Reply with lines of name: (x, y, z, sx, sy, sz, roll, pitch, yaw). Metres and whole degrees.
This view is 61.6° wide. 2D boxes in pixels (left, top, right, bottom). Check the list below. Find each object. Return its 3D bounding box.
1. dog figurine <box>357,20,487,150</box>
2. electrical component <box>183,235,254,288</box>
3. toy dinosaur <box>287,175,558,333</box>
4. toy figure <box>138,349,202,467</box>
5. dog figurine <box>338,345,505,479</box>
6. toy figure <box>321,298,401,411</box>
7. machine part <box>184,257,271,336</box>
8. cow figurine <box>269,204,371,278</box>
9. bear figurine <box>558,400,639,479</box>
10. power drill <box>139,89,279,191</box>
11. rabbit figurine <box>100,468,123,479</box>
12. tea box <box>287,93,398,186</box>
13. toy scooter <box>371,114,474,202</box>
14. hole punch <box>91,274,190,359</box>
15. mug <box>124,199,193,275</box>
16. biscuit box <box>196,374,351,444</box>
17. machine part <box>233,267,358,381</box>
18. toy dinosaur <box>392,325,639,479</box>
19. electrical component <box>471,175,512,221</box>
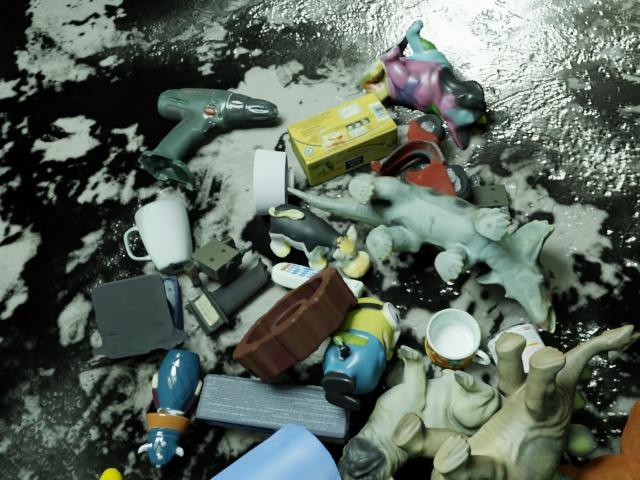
dog figurine: (0.191, -0.256, 0.951, 0.219, 0.191, 0.108, 46, 67, -9)
electrical component: (-0.162, 0.033, 0.840, 0.078, 0.045, 0.102, 21, 47, 26)
toy dinosaur: (0.165, -0.021, 0.774, 0.405, 0.192, 0.131, 28, 103, 27)
toy figure: (-0.202, 0.230, 0.738, 0.064, 0.057, 0.154, 1, 65, 15)
dog figurine: (0.129, 0.250, 0.674, 0.173, 0.121, 0.190, 20, 78, 21)
toy figure: (0.051, 0.140, 0.710, 0.089, 0.082, 0.180, 25, 36, 13)
machine part: (-0.134, 0.083, 0.826, 0.139, 0.039, 0.084, -39, 55, -13)
cow figurine: (0.000, -0.004, 0.825, 0.168, 0.098, 0.068, 20, 58, 18)
bear figurine: (0.381, 0.252, 0.615, 0.196, 0.131, 0.120, -24, 55, -14)
power drill: (-0.213, -0.193, 0.971, 0.232, 0.086, 0.207, 16, 67, 17)
rabbit figurine: (-0.233, 0.352, 0.605, 0.122, 0.173, 0.162, 11, 66, 17)
tea box: (0.040, -0.175, 0.935, 0.170, 0.068, 0.098, -22, 59, -4)
toy scooter: (0.160, -0.111, 0.879, 0.135, 0.075, 0.184, -23, 66, 10)
hole punch: (-0.267, 0.112, 0.808, 0.142, 0.092, 0.115, -10, 90, -2)
mug: (-0.256, 0.003, 0.863, 0.110, 0.080, 0.107, -20, 68, -10)
biscuit box: (-0.060, 0.225, 0.720, 0.203, 0.059, 0.063, 5, 62, 9)
machine part: (-0.033, 0.113, 0.721, 0.179, 0.179, 0.056, -40, 97, -16)
toy dinosaur: (0.180, 0.264, 0.590, 0.471, 0.198, 0.105, -41, 18, -1)
electrical component: (0.275, -0.067, 0.870, 0.063, 0.021, 0.094, -5, 59, 3)
